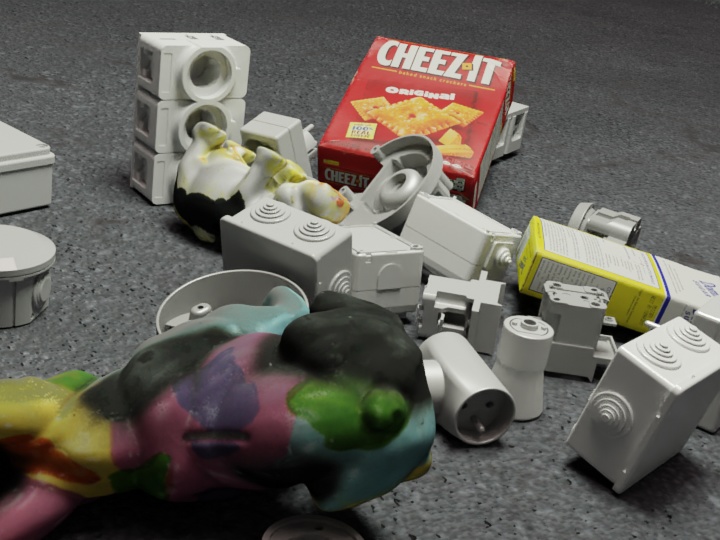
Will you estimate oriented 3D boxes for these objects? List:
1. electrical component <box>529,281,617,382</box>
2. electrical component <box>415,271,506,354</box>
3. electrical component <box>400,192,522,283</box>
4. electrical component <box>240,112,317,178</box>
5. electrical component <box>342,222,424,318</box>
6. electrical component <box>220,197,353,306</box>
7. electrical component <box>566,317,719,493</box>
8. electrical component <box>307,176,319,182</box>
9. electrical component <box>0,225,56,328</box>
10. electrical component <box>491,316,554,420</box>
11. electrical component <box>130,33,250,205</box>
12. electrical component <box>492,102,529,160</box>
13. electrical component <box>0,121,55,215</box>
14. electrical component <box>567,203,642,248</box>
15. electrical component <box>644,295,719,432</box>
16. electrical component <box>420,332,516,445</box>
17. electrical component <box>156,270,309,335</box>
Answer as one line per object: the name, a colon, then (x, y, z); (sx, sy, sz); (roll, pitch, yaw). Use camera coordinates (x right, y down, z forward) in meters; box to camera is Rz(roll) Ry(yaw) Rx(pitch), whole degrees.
electrical component: (0.156, 0.044, 0.811); (0.081, 0.063, 0.042); (8, 22, -1)
electrical component: (0.078, 0.032, 0.837); (0.064, 0.042, 0.081); (11, 23, 8)
electrical component: (0.089, -0.019, 0.932); (0.096, 0.061, 0.062); (32, 18, 33)
electrical component: (-0.067, -0.113, 1.037); (0.047, 0.083, 0.076); (18, 45, 33)
electrical component: (0.000, 0.000, 0.867); (0.062, 0.061, 0.096); (-4, 19, -28)
electrical component: (-0.052, 0.002, 0.788); (0.100, 0.099, 0.048); (23, 40, 29)
electrical component: (0.186, 0.083, 0.688); (0.048, 0.099, 0.100); (40, 35, 28)
electrical component: (-0.062, -0.059, 0.988); (0.055, 0.047, 0.055); (8, 23, -3)
electrical component: (-0.260, 0.002, 0.768); (0.080, 0.051, 0.080); (8, 23, -3)
electrical component: (0.111, 0.065, 0.742); (0.044, 0.065, 0.044); (8, 23, -3)
electrical component: (-0.160, -0.142, 1.013); (0.089, 0.150, 0.062); (-8, 27, -34)
electrical component: (0.128, -0.167, 1.289); (0.089, 0.061, 0.150); (21, 26, 26)
electrical component: (-0.344, -0.090, 0.943); (0.109, 0.056, 0.109); (26, 28, 34)
electrical component: (0.227, -0.030, 1.017); (0.057, 0.058, 0.078); (21, 25, 20)
electrical component: (0.239, 0.060, 0.778); (0.076, 0.083, 0.047); (23, 27, 30)
electrical component: (0.052, 0.078, 0.716); (0.079, 0.044, 0.077); (1, 25, -19)
electrical component: (-0.087, 0.045, 0.717); (0.099, 0.064, 0.099); (8, 23, -3)
